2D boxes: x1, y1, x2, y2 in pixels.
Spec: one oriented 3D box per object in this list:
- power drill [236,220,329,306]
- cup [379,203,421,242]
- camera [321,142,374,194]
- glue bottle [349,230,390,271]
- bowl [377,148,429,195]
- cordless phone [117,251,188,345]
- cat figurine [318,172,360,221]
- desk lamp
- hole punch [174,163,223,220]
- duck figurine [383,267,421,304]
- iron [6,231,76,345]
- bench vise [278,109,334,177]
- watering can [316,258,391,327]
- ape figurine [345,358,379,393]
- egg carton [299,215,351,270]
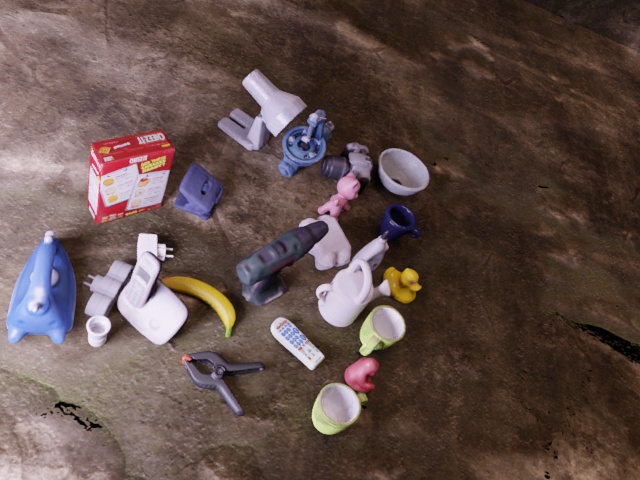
[{"bbox_3d":[-0.096,0.056,1.295,0.230,0.208,0.075,-29,71,-37],"label":"power drill"},{"bbox_3d":[0.215,-0.031,1.577,0.117,0.095,0.092,39,49,6],"label":"cup"},{"bbox_3d":[0.077,-0.222,1.651,0.137,0.100,0.143,9,53,-18],"label":"camera"},{"bbox_3d":[0.138,0.027,1.447,0.078,0.173,0.037,-9,60,-29],"label":"glue bottle"},{"bbox_3d":[0.238,-0.191,1.720,0.168,0.074,0.167,12,52,-16],"label":"bowl"},{"bbox_3d":[-0.330,0.115,1.159,0.147,0.185,0.094,39,49,6],"label":"cordless phone"},{"bbox_3d":[0.063,-0.124,1.561,0.067,0.117,0.128,37,49,5],"label":"cat figurine"},{"bbox_3d":[-0.157,-0.345,1.561,0.203,0.213,0.118,36,49,4],"label":"desk lamp"},{"bbox_3d":[-0.293,-0.121,1.414,0.101,0.091,0.109,22,50,-8],"label":"hole punch"},{"bbox_3d":[0.218,0.104,1.484,0.078,0.086,0.104,-32,73,-38],"label":"duck figurine"},{"bbox_3d":[-0.540,0.069,1.126,0.119,0.141,0.258,5,54,-21],"label":"iron"},{"bbox_3d":[-0.027,-0.297,1.581,0.121,0.219,0.207,26,49,-5],"label":"bench vise"},{"bbox_3d":[0.081,0.114,1.342,0.173,0.194,0.100,-17,64,-33],"label":"watering can"},{"bbox_3d":[0.102,0.296,1.284,0.076,0.092,0.078,21,50,-9],"label":"ape figurine"},{"bbox_3d":[0.014,0.005,1.474,0.107,0.069,0.150,-13,62,-32],"label":"egg carton"}]
